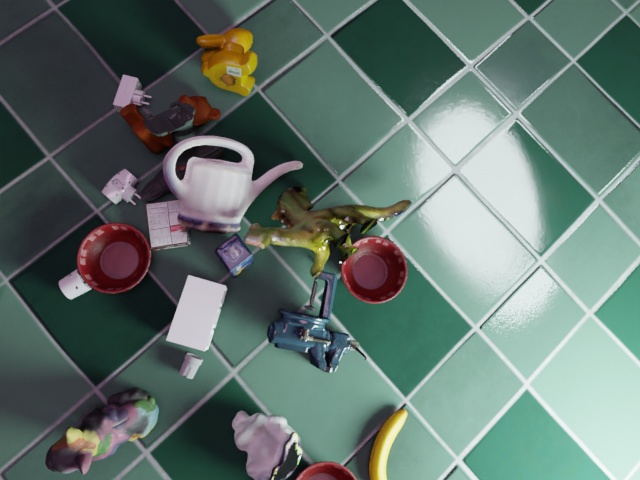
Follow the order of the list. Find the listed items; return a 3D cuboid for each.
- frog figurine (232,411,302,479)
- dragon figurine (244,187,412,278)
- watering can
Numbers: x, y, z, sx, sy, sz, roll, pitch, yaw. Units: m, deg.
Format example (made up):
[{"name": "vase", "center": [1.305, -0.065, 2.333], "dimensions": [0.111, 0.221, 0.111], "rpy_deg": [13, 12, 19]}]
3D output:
[{"name": "frog figurine", "center": [-0.125, 0.448, 1.127], "dimensions": [0.160, 0.121, 0.138], "rpy_deg": [17, 85, 34]}, {"name": "dragon figurine", "center": [0.004, -0.061, 1.213], "dimensions": [0.415, 0.119, 0.246], "rpy_deg": [-30, 57, -34]}, {"name": "watering can", "center": [-0.202, -0.120, 1.210], "dimensions": [0.347, 0.105, 0.223], "rpy_deg": [6, 101, -35]}]
